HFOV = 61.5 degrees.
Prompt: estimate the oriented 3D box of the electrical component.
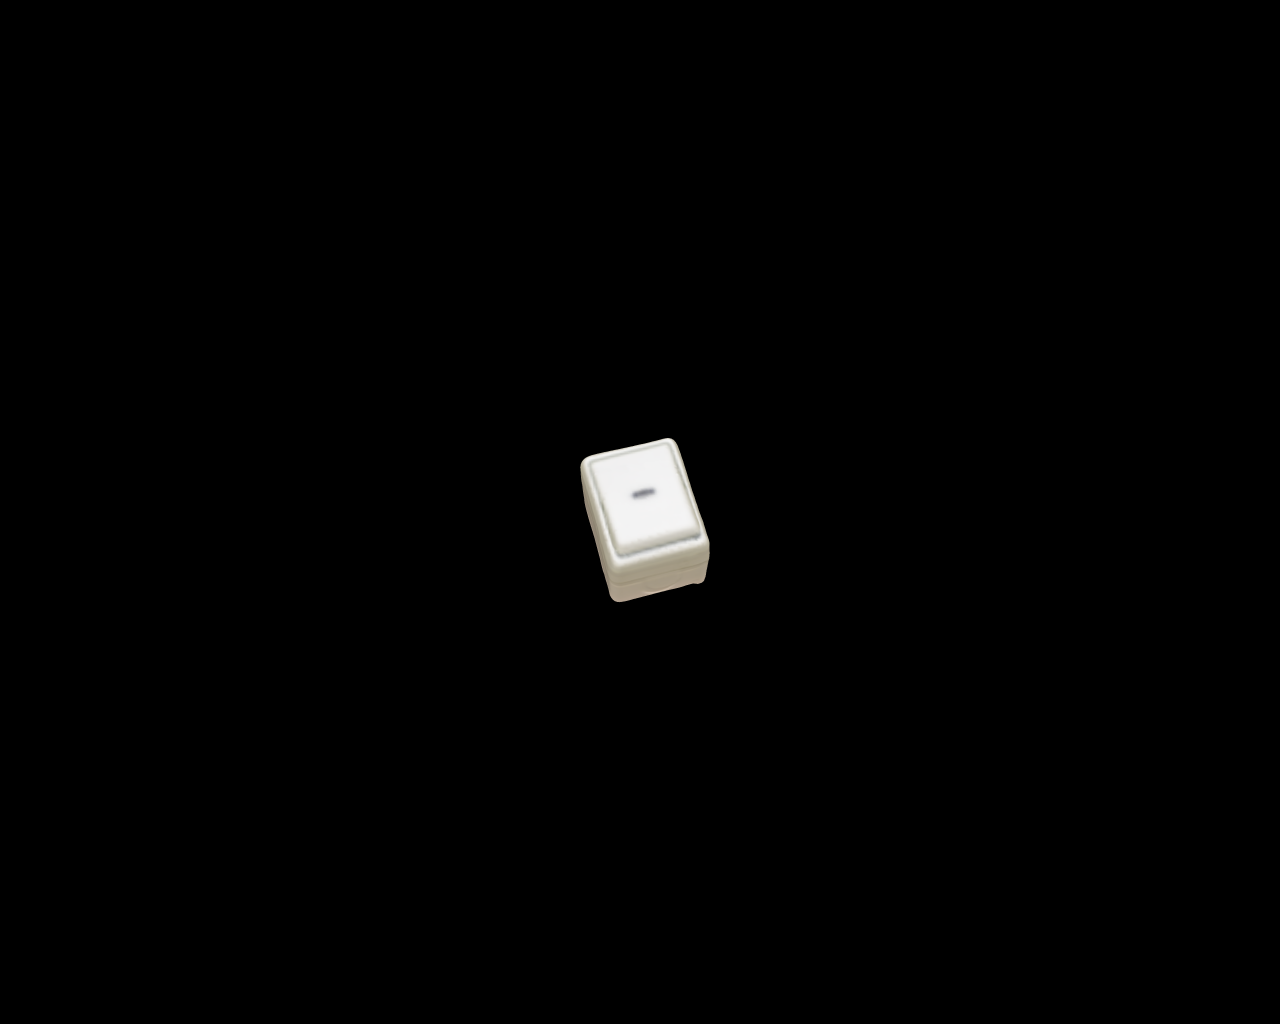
[{"bbox_3d":[0.001,-0.003,0.650,0.062,0.096,0.061,-13,-28,-7],"label":"electrical component"}]
